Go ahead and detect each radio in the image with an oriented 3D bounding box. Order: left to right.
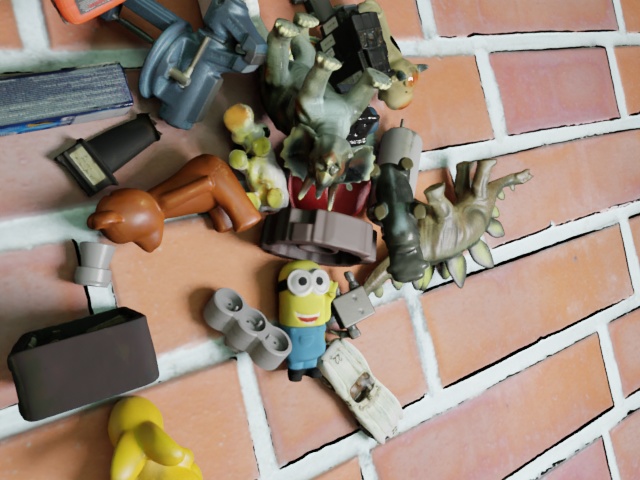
[{"bbox_3d":[-0.268,0.129,0.607,0.131,0.230,0.073,-14,91,-26],"label":"radio"}]

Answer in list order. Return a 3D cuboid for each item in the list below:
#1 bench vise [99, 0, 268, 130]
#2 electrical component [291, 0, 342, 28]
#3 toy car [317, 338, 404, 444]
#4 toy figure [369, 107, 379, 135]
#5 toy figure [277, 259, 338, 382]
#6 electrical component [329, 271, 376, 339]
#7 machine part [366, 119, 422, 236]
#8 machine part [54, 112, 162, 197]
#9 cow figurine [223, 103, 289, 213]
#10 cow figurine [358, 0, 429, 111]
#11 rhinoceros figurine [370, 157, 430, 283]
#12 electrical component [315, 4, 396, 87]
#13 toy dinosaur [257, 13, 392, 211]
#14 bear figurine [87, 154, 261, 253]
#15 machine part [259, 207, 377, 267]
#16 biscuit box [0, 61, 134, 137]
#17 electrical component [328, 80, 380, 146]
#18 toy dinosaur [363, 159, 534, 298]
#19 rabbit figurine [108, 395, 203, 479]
[{"bbox_3d":[-0.201,-0.280,0.727,0.240,0.223,0.129,33,32,-3],"label":"bench vise"},{"bbox_3d":[-0.003,-0.409,0.939,0.094,0.021,0.063,-28,98,-29],"label":"electrical component"},{"bbox_3d":[0.068,0.249,0.883,0.073,0.056,0.201,-44,105,-26],"label":"toy car"},{"bbox_3d":[0.028,-0.193,0.911,0.154,0.057,0.064,-15,48,-26],"label":"toy figure"},{"bbox_3d":[-0.031,0.120,0.829,0.082,0.089,0.180,-1,94,-45],"label":"toy figure"},{"bbox_3d":[0.042,0.111,0.880,0.078,0.045,0.102,-30,85,-23],"label":"electrical component"},{"bbox_3d":[0.130,-0.108,0.929,0.079,0.079,0.243,28,58,-25],"label":"machine part"},{"bbox_3d":[-0.282,-0.124,0.738,0.084,0.039,0.139,48,66,-7],"label":"machine part"},{"bbox_3d":[-0.093,-0.122,0.821,0.068,0.098,0.167,-16,90,11],"label":"cow figurine"},{"bbox_3d":[0.109,-0.319,0.933,0.085,0.127,0.194,-27,95,-27],"label":"cow figurine"},{"bbox_3d":[0.114,-0.031,0.800,0.073,0.112,0.190,-9,72,0],"label":"rhinoceros figurine"},{"bbox_3d":[0.053,-0.310,0.882,0.058,0.115,0.134,-23,98,-34],"label":"electrical component"},{"bbox_3d":[-0.030,-0.211,0.799,0.131,0.192,0.405,1,40,-37],"label":"toy dinosaur"},{"bbox_3d":[-0.201,-0.033,0.727,0.196,0.120,0.131,-36,106,-26],"label":"bear figurine"},{"bbox_3d":[-0.002,-0.002,0.811,0.179,0.179,0.056,14,77,-28],"label":"machine part"},{"bbox_3d":[-0.352,-0.178,0.690,0.203,0.059,0.062,-20,96,-31],"label":"biscuit box"},{"bbox_3d":[0.038,-0.208,0.846,0.048,0.074,0.119,-11,58,-29],"label":"electrical component"},{"bbox_3d":[0.221,-0.011,0.977,0.471,0.105,0.198,-27,102,-18],"label":"toy dinosaur"},{"bbox_3d":[-0.222,0.279,0.675,0.122,0.162,0.173,-19,76,-18],"label":"rabbit figurine"}]
